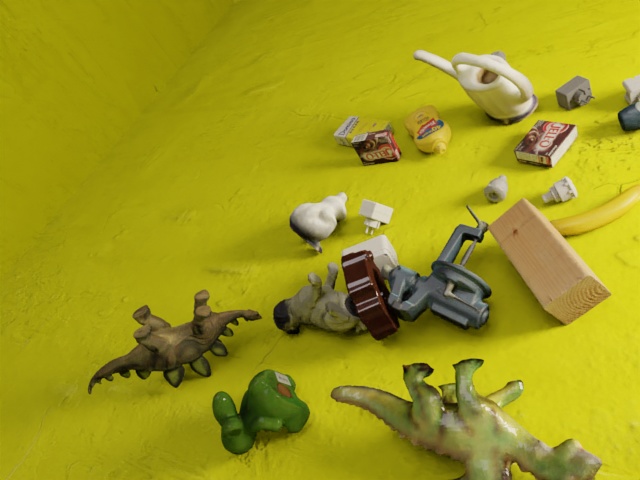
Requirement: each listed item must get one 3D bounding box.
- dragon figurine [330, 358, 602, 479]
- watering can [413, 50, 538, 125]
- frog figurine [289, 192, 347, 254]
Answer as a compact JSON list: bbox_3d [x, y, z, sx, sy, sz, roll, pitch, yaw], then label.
[{"bbox_3d":[0.196,0.320,0.779,0.407,0.120,0.249,-16,50,26],"label":"dragon figurine"},{"bbox_3d":[0.394,-0.394,1.277,0.104,0.222,0.353,-56,38,5],"label":"watering can"},{"bbox_3d":[0.004,-0.066,1.307,0.160,0.121,0.138,-52,20,-2],"label":"frog figurine"}]
